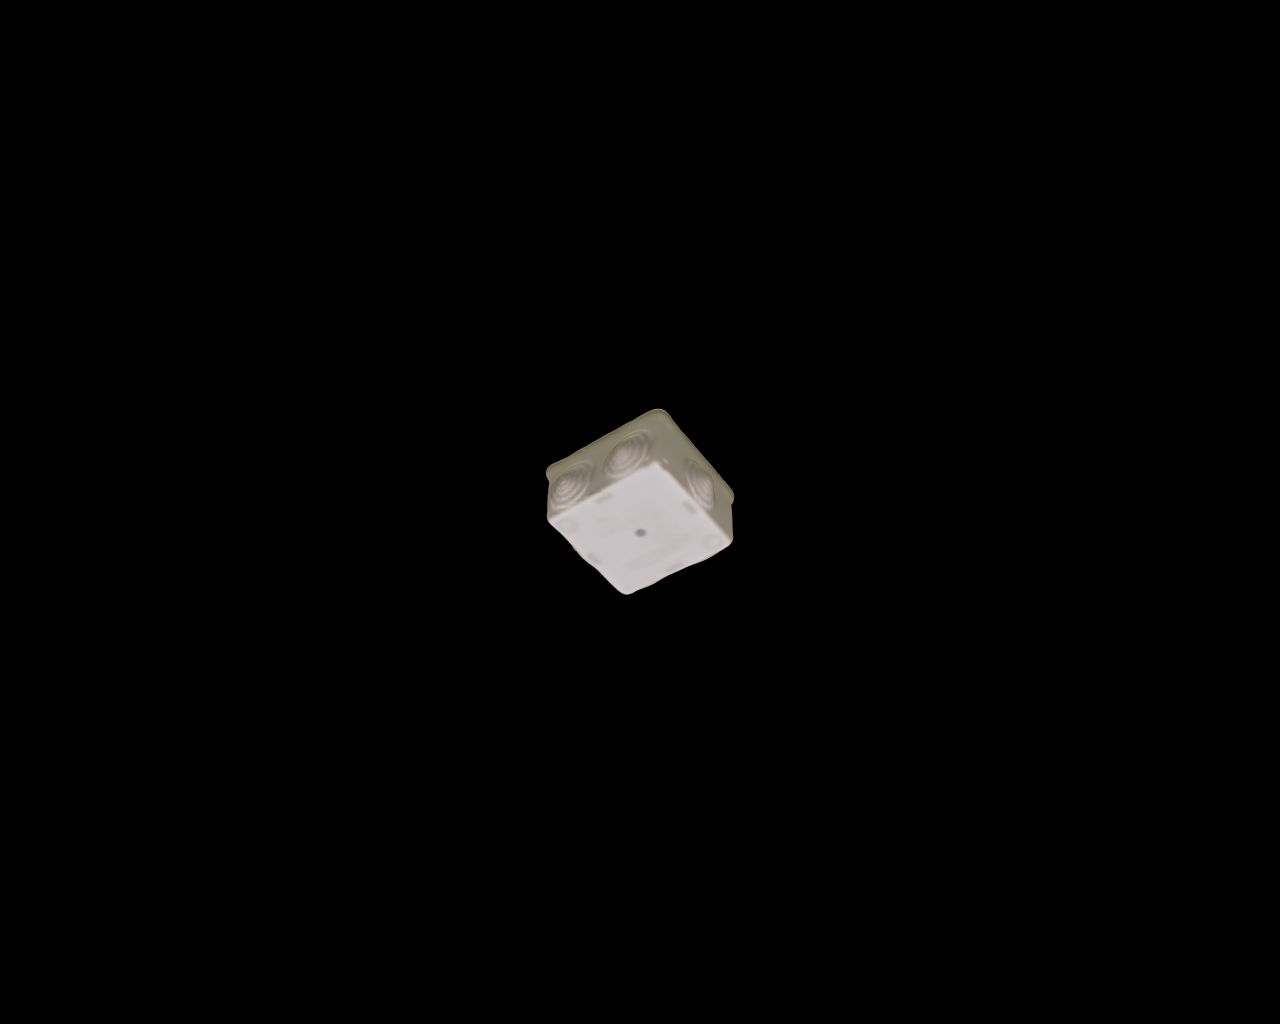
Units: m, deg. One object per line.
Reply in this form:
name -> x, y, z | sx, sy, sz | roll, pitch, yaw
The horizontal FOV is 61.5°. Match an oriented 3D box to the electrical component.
electrical component -> 0.001, -0.003, 0.650 | 0.099, 0.048, 0.099 | -27, -53, 22
